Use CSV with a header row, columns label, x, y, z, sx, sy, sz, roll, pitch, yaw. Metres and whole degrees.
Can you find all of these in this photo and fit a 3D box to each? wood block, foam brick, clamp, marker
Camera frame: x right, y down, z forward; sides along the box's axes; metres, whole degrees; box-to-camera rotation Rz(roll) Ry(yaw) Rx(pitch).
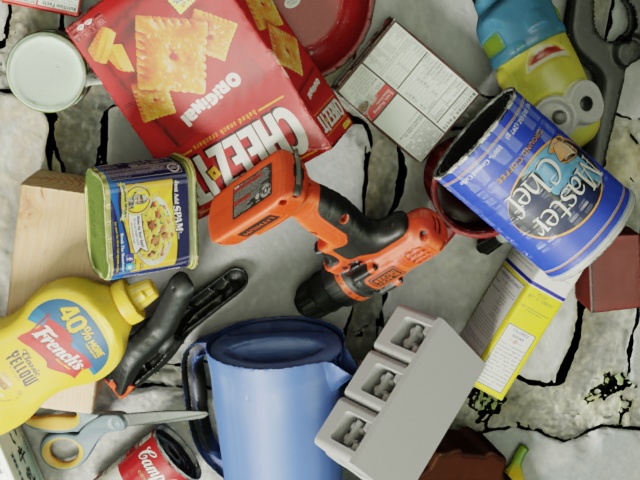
label,x,y,z,sx,sy,sz,roll,pitch,yaw
wood block,-0.240,0.047,1.002,0.090,0.090,0.206,8,102,-6
foam brick,0.283,0.026,1.054,0.051,0.053,0.078,-7,105,-3
clamp,-0.141,0.085,1.029,0.172,0.120,0.039,-47,67,27
marker,0.197,-0.018,1.025,0.020,0.020,0.121,43,131,-12
clamp,0.301,-0.179,1.015,0.164,0.036,0.210,-21,103,0

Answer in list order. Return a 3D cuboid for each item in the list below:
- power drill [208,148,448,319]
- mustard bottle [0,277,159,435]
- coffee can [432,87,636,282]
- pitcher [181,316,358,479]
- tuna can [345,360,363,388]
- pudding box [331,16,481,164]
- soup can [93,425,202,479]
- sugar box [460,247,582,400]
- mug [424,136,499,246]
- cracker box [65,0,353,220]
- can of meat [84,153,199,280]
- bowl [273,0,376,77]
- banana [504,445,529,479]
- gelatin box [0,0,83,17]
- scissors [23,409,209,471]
label,x,y,z,sx,sy,sz,roll,pitch,yaw
power drill,-0.006,0.001,0.967,0.187,0.057,0.185,25,135,-36
mustard bottle,-0.228,0.087,0.936,0.191,0.058,0.096,-29,106,2
coffee can,0.182,-0.047,0.914,0.140,0.103,0.103,40,97,-7
pitcher,-0.047,0.203,1.043,0.144,0.149,0.243,-8,107,-18
tuna can,0.045,0.161,1.052,0.033,0.086,0.086,1,103,-7
pudding box,0.081,-0.141,1.008,0.113,0.039,0.090,38,97,-14
soup can,-0.178,0.242,1.064,0.102,0.068,0.068,-40,103,6
sugar box,0.195,0.059,1.034,0.048,0.093,0.176,31,100,-12
mug,0.138,-0.045,1.011,0.093,0.081,0.117,28,99,-10
cracker box,-0.099,-0.145,0.944,0.164,0.072,0.213,-26,105,31
can of meat,-0.155,-0.019,0.927,0.083,0.058,0.102,-10,111,-30
bowl,-0.026,-0.220,0.973,0.162,0.055,0.162,-1,104,-4
banana,0.237,0.313,1.126,0.069,0.037,0.198,-31,104,4
gelatin box,-0.246,-0.252,0.962,0.073,0.030,0.089,10,103,-8
scissors,-0.204,0.193,1.048,0.202,0.016,0.096,7,114,13
